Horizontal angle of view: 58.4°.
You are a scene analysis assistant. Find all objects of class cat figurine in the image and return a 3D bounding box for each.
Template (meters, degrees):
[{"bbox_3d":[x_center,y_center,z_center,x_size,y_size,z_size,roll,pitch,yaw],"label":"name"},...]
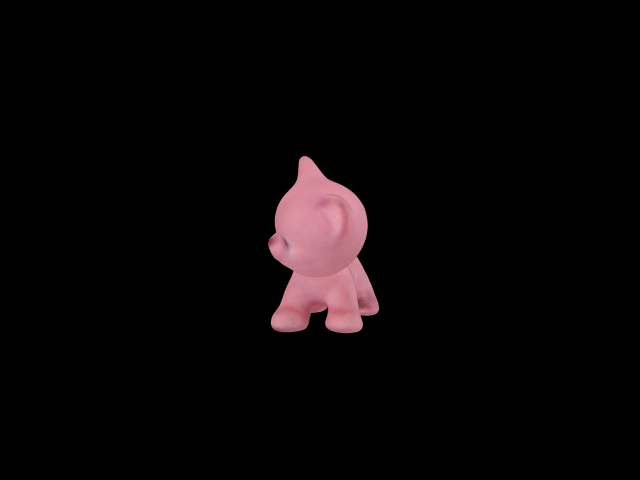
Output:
[{"bbox_3d":[0.004,0.001,0.400,0.067,0.118,0.128,1,4,12],"label":"cat figurine"}]
